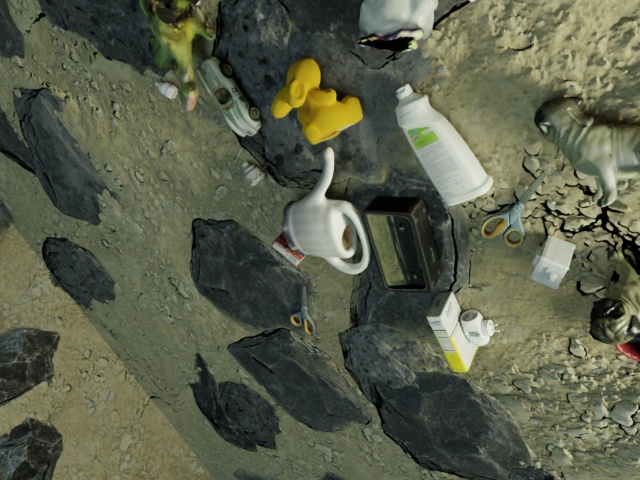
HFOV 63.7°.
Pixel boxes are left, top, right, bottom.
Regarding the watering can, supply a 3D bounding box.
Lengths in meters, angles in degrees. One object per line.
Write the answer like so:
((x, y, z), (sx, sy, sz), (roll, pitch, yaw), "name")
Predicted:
((0.004, -0.062, 1.233), (0.224, 0.106, 0.341), (1, 124, 36), "watering can")

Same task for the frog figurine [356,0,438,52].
((0.132, -0.410, 0.882), (0.137, 0.122, 0.160), (3, 89, 44), "frog figurine")

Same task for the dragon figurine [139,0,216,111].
((-0.363, -0.485, 1.167), (0.239, 0.123, 0.412), (-36, 79, 55), "dragon figurine")
